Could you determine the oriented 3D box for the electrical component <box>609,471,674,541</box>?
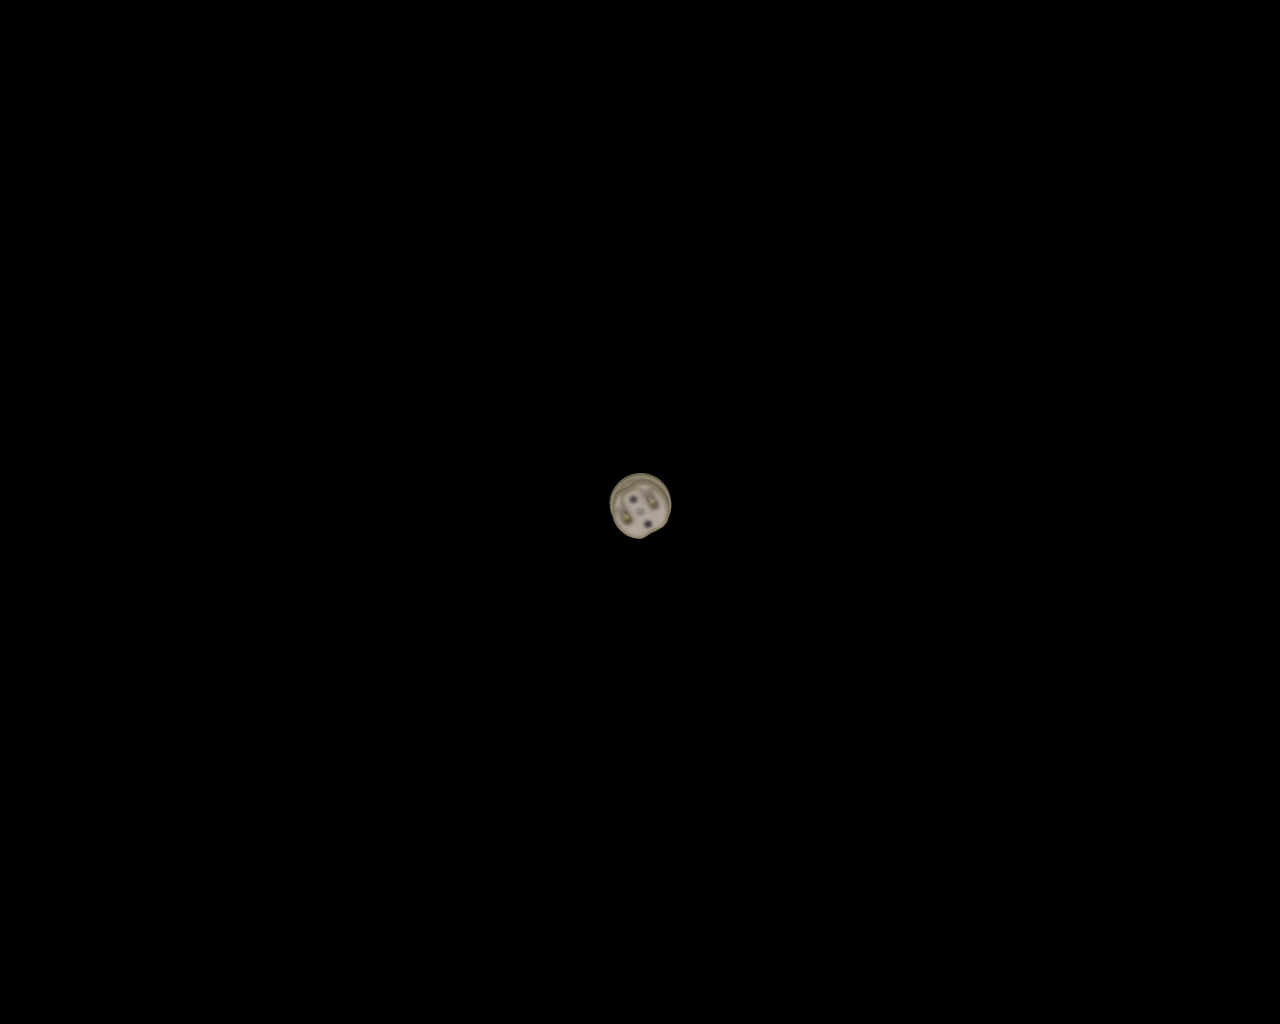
[{"bbox_3d":[0.001,-0.003,0.650,0.040,0.040,0.046,0,8,0],"label":"electrical component"}]
